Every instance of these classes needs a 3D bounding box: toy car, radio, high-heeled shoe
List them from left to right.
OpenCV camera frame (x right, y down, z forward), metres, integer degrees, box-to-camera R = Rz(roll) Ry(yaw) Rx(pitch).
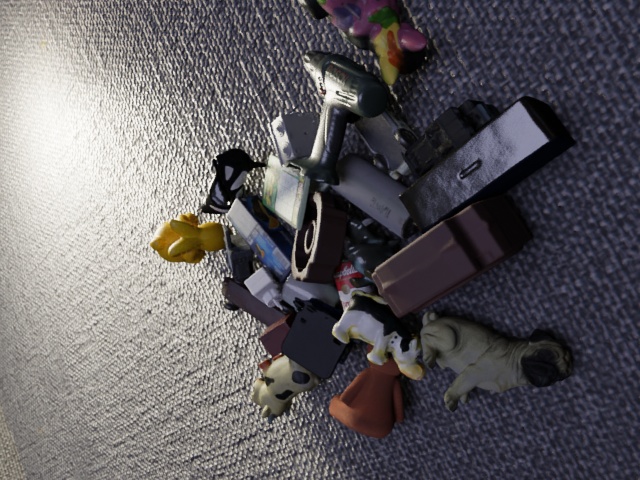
[{"bbox_3d":[-0.218,-0.110,1.127,0.249,0.145,0.086,-35,75,36],"label":"high-heeled shoe"},{"bbox_3d":[-0.131,0.140,1.161,0.202,0.053,0.089,27,110,28],"label":"toy car"},{"bbox_3d":[0.100,-0.192,0.909,0.073,0.056,0.202,-47,65,36],"label":"toy car"},{"bbox_3d":[0.238,-0.101,0.770,0.229,0.131,0.073,-39,73,37],"label":"radio"}]

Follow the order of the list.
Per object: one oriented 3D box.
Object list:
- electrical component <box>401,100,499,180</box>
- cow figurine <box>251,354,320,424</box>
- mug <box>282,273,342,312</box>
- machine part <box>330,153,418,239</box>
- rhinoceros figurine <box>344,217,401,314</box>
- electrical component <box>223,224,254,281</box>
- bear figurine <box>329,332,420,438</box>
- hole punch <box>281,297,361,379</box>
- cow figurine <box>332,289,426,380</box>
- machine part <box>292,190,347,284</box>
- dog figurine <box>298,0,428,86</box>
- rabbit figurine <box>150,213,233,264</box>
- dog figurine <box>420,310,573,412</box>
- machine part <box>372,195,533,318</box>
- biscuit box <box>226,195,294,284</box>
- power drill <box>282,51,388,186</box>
[{"bbox_3d":[0.203,-0.150,0.800,0.134,0.115,0.058,-41,74,38],"label":"electrical component"},{"bbox_3d":[-0.074,0.303,1.128,0.195,0.085,0.127,-35,70,36],"label":"cow figurine"},{"bbox_3d":[-0.013,0.118,1.048,0.107,0.081,0.109,30,124,26],"label":"mug"},{"bbox_3d":[0.101,-0.077,0.919,0.243,0.079,0.079,40,120,27],"label":"machine part"},{"bbox_3d":[0.109,0.041,0.917,0.190,0.112,0.073,45,152,9],"label":"rhinoceros figurine"},{"bbox_3d":[-0.174,0.018,1.139,0.075,0.048,0.119,-127,28,-54],"label":"electrical component"},{"bbox_3d":[0.102,0.246,0.968,0.132,0.120,0.195,143,143,-78],"label":"bear figurine"},{"bbox_3d":[0.008,0.173,0.981,0.142,0.092,0.115,31,105,18],"label":"hole punch"},{"bbox_3d":[0.110,0.154,0.879,0.167,0.068,0.098,29,92,9],"label":"cow figurine"},{"bbox_3d":[-0.002,-0.003,0.974,0.179,0.056,0.179,-170,90,-75],"label":"machine part"},{"bbox_3d":[0.074,-0.342,0.838,0.108,0.191,0.219,-47,53,27],"label":"dog figurine"},{"bbox_3d":[-0.285,-0.010,1.214,0.173,0.162,0.121,-2,84,22],"label":"rabbit figurine"},{"bbox_3d":[0.267,0.159,0.829,0.190,0.121,0.172,-32,81,24],"label":"dog figurine"},{"bbox_3d":[0.193,0.026,0.784,0.201,0.201,0.087,-41,75,36],"label":"machine part"},{"bbox_3d":[-0.107,-0.004,1.110,0.203,0.063,0.059,49,123,21],"label":"biscuit box"},{"bbox_3d":[0.011,-0.204,0.901,0.232,0.086,0.207,36,105,50],"label":"power drill"}]
